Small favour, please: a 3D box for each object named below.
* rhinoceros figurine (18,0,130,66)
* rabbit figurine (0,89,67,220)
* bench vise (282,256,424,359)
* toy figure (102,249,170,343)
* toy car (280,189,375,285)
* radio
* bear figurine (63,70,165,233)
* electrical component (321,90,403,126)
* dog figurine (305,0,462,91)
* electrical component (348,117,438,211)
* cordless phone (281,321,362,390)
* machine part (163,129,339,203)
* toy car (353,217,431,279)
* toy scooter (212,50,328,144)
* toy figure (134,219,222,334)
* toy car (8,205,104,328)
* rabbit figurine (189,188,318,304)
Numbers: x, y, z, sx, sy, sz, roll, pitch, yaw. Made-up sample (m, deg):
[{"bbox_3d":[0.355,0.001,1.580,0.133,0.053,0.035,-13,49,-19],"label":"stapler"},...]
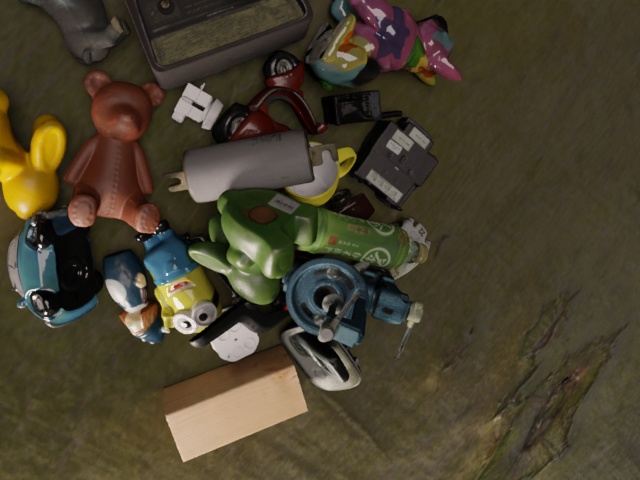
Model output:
[{"bbox_3d":[-0.331,-0.324,0.695,0.112,0.073,0.190,-27,111,2],"label":"rhinoceros figurine"},{"bbox_3d":[-0.411,-0.108,0.708,0.162,0.122,0.173,-42,125,-14],"label":"rabbit figurine"},{"bbox_3d":[0.044,0.099,0.769,0.224,0.240,0.128,28,103,0],"label":"bench vise"},{"bbox_3d":[-0.279,0.091,0.806,0.058,0.064,0.154,-24,105,-27],"label":"toy figure"},{"bbox_3d":[-0.002,-0.003,0.873,0.202,0.053,0.089,-40,116,-1],"label":"toy car"},{"bbox_3d":[-0.138,-0.309,0.735,0.230,0.073,0.131,-24,90,-11],"label":"radio"},{"bbox_3d":[-0.270,-0.122,0.728,0.120,0.132,0.195,10,105,-33],"label":"bear figurine"},{"bbox_3d":[0.068,-0.207,0.837,0.119,0.075,0.047,-11,106,-10],"label":"electrical component"},{"bbox_3d":[0.107,-0.278,0.815,0.219,0.109,0.191,27,85,-23],"label":"dog figurine"},{"bbox_3d":[0.124,-0.131,0.881,0.115,0.058,0.134,37,89,-23],"label":"electrical component"},{"bbox_3d":[0.023,0.198,0.856,0.089,0.184,0.146,-37,110,-11],"label":"cordless phone"},{"bbox_3d":[-0.096,-0.102,0.740,0.243,0.079,0.079,-10,106,4],"label":"machine part"},{"bbox_3d":[0.104,0.045,0.914,0.202,0.056,0.073,-42,110,-4],"label":"toy car"},{"bbox_3d":[-0.064,-0.177,0.806,0.135,0.075,0.184,41,84,-23],"label":"toy scooter"},{"bbox_3d":[-0.207,0.056,0.809,0.082,0.089,0.180,-21,100,25],"label":"toy figure"},{"bbox_3d":[-0.376,0.034,0.739,0.103,0.109,0.161,1,107,19],"label":"toy car"},{"bbox_3d":[-0.098,0.023,0.739,0.159,0.121,0.170,19,132,7],"label":"rabbit figurine"}]
